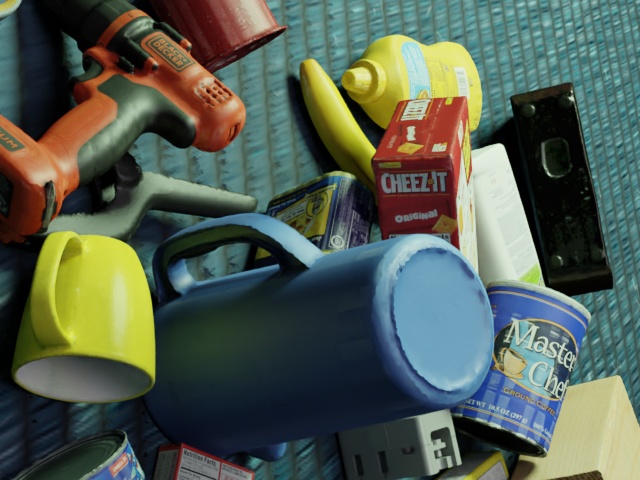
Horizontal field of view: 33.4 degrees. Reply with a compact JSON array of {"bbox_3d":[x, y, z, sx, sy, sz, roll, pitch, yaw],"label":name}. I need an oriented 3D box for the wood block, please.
[{"bbox_3d":[0.260,0.225,1.059,0.090,0.091,0.205,67,25,-9],"label":"wood block"}]

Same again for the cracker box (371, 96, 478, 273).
[{"bbox_3d":[0.094,0.003,0.912,0.164,0.072,0.214,-65,150,-64],"label":"cracker box"}]

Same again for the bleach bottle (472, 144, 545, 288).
[{"bbox_3d":[0.189,0.032,1.108,0.102,0.068,0.251,-28,101,-50],"label":"bleach bottle"}]

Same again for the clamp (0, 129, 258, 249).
[{"bbox_3d":[-0.150,-0.059,0.763,0.209,0.036,0.164,-29,90,-46],"label":"clamp"}]

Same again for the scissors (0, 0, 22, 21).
[{"bbox_3d":[-0.226,-0.121,0.652,0.096,0.016,0.202,20,58,-46],"label":"scissors"}]

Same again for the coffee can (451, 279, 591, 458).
[{"bbox_3d":[0.186,0.121,1.010,0.102,0.103,0.140,34,70,-37],"label":"coffee can"}]

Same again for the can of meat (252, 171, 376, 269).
[{"bbox_3d":[-0.006,0.001,0.861,0.057,0.102,0.084,36,49,-34],"label":"can of meat"}]

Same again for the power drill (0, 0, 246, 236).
[{"bbox_3d":[-0.168,-0.098,0.708,0.184,0.057,0.187,39,50,13],"label":"power drill"}]

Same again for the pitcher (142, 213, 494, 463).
[{"bbox_3d":[-0.011,0.063,0.719,0.149,0.243,0.145,23,63,-36],"label":"pitcher"}]

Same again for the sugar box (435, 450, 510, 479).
[{"bbox_3d":[0.117,0.265,0.952,0.175,0.048,0.093,-20,94,-48],"label":"sugar box"}]

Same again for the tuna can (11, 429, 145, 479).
[{"bbox_3d":[-0.150,0.152,0.649,0.086,0.086,0.034,-36,106,-49],"label":"tuna can"}]

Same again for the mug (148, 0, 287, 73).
[{"bbox_3d":[-0.084,-0.183,0.855,0.081,0.093,0.117,62,10,-6],"label":"mug"}]

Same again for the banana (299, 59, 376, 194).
[{"bbox_3d":[0.040,-0.082,0.997,0.197,0.037,0.069,44,35,-32],"label":"banana"}]

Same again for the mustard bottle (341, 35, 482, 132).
[{"bbox_3d":[0.087,-0.153,1.056,0.191,0.058,0.096,-5,86,-50],"label":"mustard bottle"}]

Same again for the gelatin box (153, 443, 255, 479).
[{"bbox_3d":[-0.087,0.196,0.752,0.073,0.030,0.089,31,55,-38],"label":"gelatin box"}]
